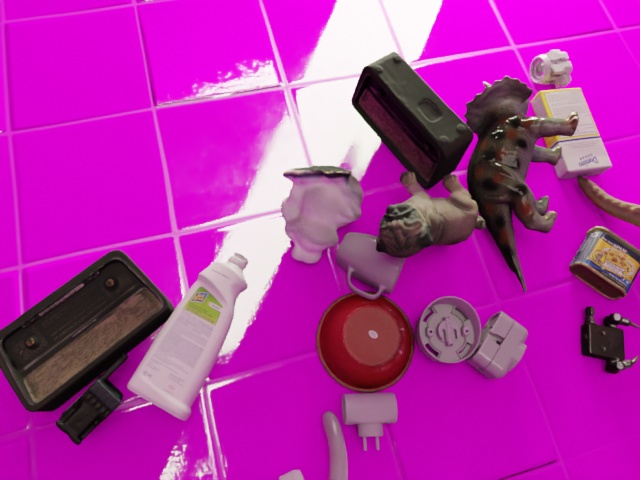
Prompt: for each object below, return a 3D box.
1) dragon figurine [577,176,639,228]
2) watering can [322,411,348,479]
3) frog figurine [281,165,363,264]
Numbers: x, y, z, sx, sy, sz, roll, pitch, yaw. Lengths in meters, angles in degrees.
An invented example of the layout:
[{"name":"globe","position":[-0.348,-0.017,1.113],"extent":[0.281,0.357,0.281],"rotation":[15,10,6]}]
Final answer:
[{"name":"dragon figurine","position":[0.625,0.006,0.827],"extent":[0.412,0.239,0.123],"rotation":[43,77,8]},{"name":"watering can","position":[0.044,0.419,0.661],"extent":[0.227,0.102,0.352],"rotation":[-21,66,-40]},{"name":"frog figurine","position":[0.003,-0.044,0.865],"extent":[0.137,0.124,0.157],"rotation":[-1,105,-1]}]
